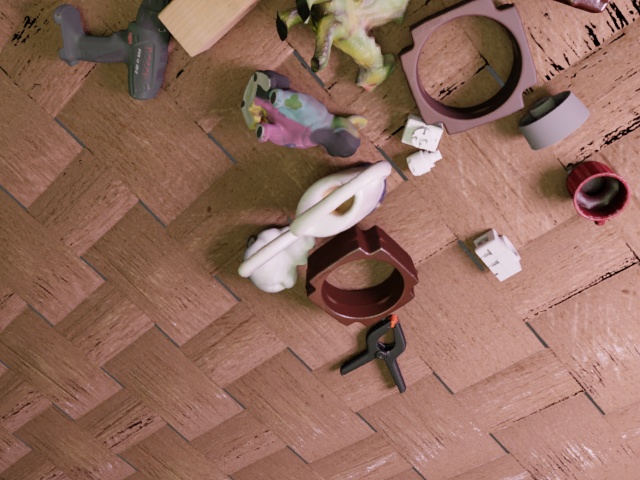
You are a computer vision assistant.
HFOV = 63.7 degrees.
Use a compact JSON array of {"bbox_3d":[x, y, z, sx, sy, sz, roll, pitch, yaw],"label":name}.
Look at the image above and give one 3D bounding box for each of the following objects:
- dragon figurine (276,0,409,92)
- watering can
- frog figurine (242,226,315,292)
[{"bbox_3d":[0.047,-0.421,0.829,0.244,0.124,0.401,-24,129,-19],"label":"dragon figurine"},{"bbox_3d":[0.003,-0.049,0.983,0.343,0.227,0.104,-35,87,27],"label":"watering can"},{"bbox_3d":[-0.082,0.038,1.101,0.158,0.124,0.137,-16,94,31],"label":"frog figurine"}]
